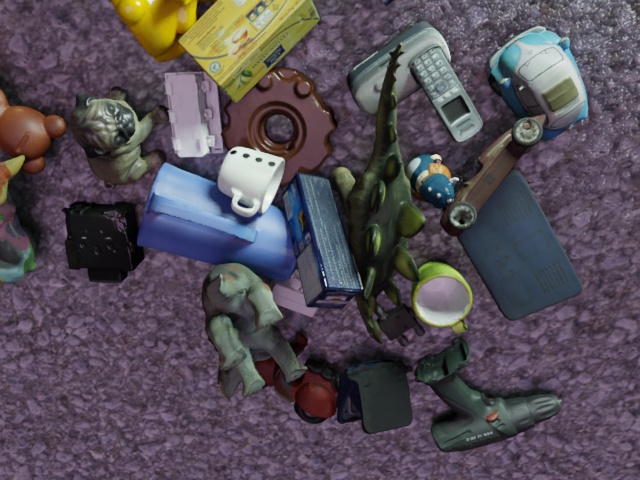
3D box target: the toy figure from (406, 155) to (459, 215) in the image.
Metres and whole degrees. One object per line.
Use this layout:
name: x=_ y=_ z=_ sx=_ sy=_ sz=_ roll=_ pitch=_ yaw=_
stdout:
toy figure: x=0.159 y=-0.085 z=0.782 sx=0.058 sy=0.154 sz=0.064 roll=-3 pitch=111 yaw=3

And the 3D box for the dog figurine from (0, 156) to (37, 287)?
dog figurine: x=-0.501 y=-0.039 z=0.827 sx=0.191 sy=0.108 sz=0.219 roll=45 pitch=129 yaw=-16

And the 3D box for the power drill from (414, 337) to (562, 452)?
power drill: x=0.281 y=0.272 z=0.952 sx=0.232 sy=0.086 sz=0.207 roll=-32 pitch=113 yaw=17

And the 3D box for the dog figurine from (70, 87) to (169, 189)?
dog figurine: x=-0.310 y=-0.131 z=0.777 sx=0.121 sy=0.191 sz=0.172 roll=13 pitch=112 yaw=-1

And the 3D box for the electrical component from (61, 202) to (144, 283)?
electrical component: x=-0.360 y=0.005 z=0.900 sx=0.115 sy=0.058 sz=0.134 roll=0 pitch=110 yaw=6

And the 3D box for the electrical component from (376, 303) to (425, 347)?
electrical component: x=0.137 y=0.141 z=0.937 sx=0.063 sy=0.021 sz=0.094 roll=-37 pitch=103 yaw=15

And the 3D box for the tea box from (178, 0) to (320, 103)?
tea box: x=-0.096 y=-0.287 z=0.739 sx=0.169 sy=0.068 sz=0.098 roll=-42 pitch=76 yaw=6

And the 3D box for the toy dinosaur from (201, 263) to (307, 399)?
toy dinosaur: x=-0.124 y=0.111 z=0.810 sx=0.131 sy=0.192 sz=0.404 roll=-27 pitch=142 yaw=-20

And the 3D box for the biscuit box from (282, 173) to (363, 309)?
biscuit box: x=-0.002 y=-0.002 z=0.775 sx=0.063 sy=0.203 sz=0.059 roll=7 pitch=143 yaw=-30

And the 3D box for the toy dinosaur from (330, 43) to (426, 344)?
toy dinosaur: x=0.086 y=-0.038 z=0.776 sx=0.105 sy=0.199 sz=0.470 roll=-8 pitch=114 yaw=-10

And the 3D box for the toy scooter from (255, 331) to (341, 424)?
toy scooter: x=-0.032 y=0.237 z=0.957 sx=0.184 sy=0.075 sz=0.135 roll=32 pitch=107 yaw=-3

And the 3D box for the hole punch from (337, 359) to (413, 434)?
hole punch: x=0.091 y=0.269 z=0.942 sx=0.142 sy=0.092 sz=0.115 roll=2 pitch=79 yaw=-29

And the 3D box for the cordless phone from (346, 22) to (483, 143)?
cordless phone: x=0.140 y=-0.203 z=0.781 sx=0.146 sy=0.089 sz=0.184 roll=-33 pitch=109 yaw=14

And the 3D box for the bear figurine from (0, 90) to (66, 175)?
bear figurine: x=-0.492 y=-0.199 z=0.819 sx=0.195 sy=0.132 sz=0.120 roll=26 pitch=112 yaw=-25

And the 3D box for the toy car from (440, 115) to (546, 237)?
toy car: x=0.237 y=-0.091 z=0.746 sx=0.053 sy=0.089 sz=0.202 roll=38 pitch=102 yaw=14

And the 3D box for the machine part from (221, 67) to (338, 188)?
machine part: x=-0.062 y=-0.168 z=0.819 sx=0.179 sy=0.056 sz=0.179 roll=1 pitch=112 yaw=4

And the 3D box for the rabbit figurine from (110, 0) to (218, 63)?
rabbit figurine: x=-0.194 y=-0.343 z=0.727 sx=0.173 sy=0.162 sz=0.122 roll=-29 pitch=94 yaw=-5

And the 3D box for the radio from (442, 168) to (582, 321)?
radio: x=0.301 y=0.008 z=0.852 sx=0.131 sy=0.073 sz=0.229 roll=-31 pitch=104 yaw=15

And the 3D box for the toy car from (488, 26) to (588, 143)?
toy car: x=0.316 y=-0.212 z=0.755 sx=0.109 sy=0.103 sz=0.161 roll=-32 pitch=103 yaw=15
